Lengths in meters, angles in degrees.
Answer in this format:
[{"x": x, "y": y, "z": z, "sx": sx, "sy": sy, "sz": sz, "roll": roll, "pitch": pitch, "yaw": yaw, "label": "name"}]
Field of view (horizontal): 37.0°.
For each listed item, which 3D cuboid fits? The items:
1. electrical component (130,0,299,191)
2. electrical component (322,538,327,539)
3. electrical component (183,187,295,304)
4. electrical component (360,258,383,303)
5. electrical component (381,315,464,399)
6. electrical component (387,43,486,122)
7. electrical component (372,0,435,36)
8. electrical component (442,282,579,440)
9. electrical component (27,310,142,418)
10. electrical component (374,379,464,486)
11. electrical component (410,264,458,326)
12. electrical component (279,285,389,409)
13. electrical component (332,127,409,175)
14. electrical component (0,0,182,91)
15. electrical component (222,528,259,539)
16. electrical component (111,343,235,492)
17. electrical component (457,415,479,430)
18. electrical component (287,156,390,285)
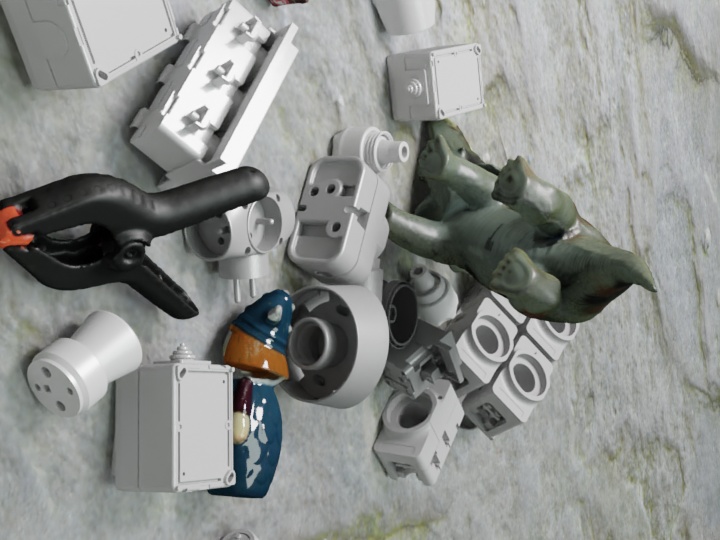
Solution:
[{"x": -0.099, "y": -0.118, "z": 0.723, "sx": 0.063, "sy": 0.079, "sz": 0.121, "roll": 40, "pitch": 57, "yaw": -28, "label": "electrical component"}, {"x": -0.033, "y": 0.255, "z": 0.869, "sx": 0.047, "sy": 0.066, "sz": 0.076, "roll": 52, "pitch": 50, "yaw": -48, "label": "electrical component"}, {"x": -0.085, "y": -0.016, "z": 0.776, "sx": 0.077, "sy": 0.044, "sz": 0.079, "roll": -20, "pitch": 110, "yaw": -57, "label": "electrical component"}, {"x": 0.000, "y": 0.000, "z": 0.921, "sx": 0.040, "sy": 0.040, "sz": 0.078, "roll": 0, "pitch": 93, "yaw": -59, "label": "electrical component"}, {"x": 0.052, "y": 0.082, "z": 0.991, "sx": 0.064, "sy": 0.081, "sz": 0.042, "roll": -38, "pitch": 128, "yaw": -24, "label": "electrical component"}, {"x": 0.065, "y": -0.173, "z": 0.998, "sx": 0.096, "sy": 0.061, "sz": 0.061, "roll": -23, "pitch": 111, "yaw": -48, "label": "electrical component"}, {"x": 0.046, "y": -0.261, "z": 0.968, "sx": 0.079, "sy": 0.044, "sz": 0.077, "roll": -47, "pitch": 131, "yaw": -46, "label": "electrical component"}, {"x": 0.154, "y": 0.069, "z": 1.119, "sx": 0.105, "sy": 0.060, "sz": 0.186, "roll": 46, "pitch": 46, "yaw": -8, "label": "electrical component"}, {"x": -0.166, "y": 0.057, "z": 0.649, "sx": 0.055, "sy": 0.045, "sz": 0.045, "roll": -44, "pitch": 129, "yaw": -47, "label": "electrical component"}, {"x": 0.056, "y": 0.149, "z": 1.019, "sx": 0.089, "sy": 0.050, "sz": 0.055, "roll": -61, "pitch": 141, "yaw": -35, "label": "electrical component"}, {"x": 0.067, "y": 0.021, "z": 1.031, "sx": 0.062, "sy": 0.043, "sz": 0.043, "roll": 59, "pitch": 45, "yaw": -41, "label": "electrical component"}, {"x": -0.022, "y": 0.059, "z": 0.841, "sx": 0.064, "sy": 0.099, "sz": 0.099, "roll": 11, "pitch": 84, "yaw": -52, "label": "electrical component"}, {"x": 0.011, "y": -0.100, "z": 0.908, "sx": 0.043, "sy": 0.062, "sz": 0.043, "roll": -10, "pitch": 102, "yaw": -58, "label": "electrical component"}, {"x": -0.155, "y": -0.151, "z": 0.631, "sx": 0.096, "sy": 0.061, "sz": 0.061, "roll": -47, "pitch": 131, "yaw": -47, "label": "electrical component"}, {"x": -0.080, "y": 0.225, "z": 0.812, "sx": 0.065, "sy": 0.044, "sz": 0.044, "roll": 59, "pitch": 45, "yaw": -37, "label": "electrical component"}, {"x": -0.125, "y": 0.097, "z": 0.712, "sx": 0.062, "sy": 0.061, "sz": 0.096, "roll": 11, "pitch": 75, "yaw": -59, "label": "electrical component"}, {"x": 0.131, "y": 0.128, "z": 1.147, "sx": 0.077, "sy": 0.044, "sz": 0.079, "roll": 4, "pitch": 90, "yaw": -59, "label": "electrical component"}, {"x": -0.014, "y": -0.038, "z": 0.881, "sx": 0.059, "sy": 0.054, "sz": 0.095, "roll": 39, "pitch": 60, "yaw": -53, "label": "electrical component"}]
